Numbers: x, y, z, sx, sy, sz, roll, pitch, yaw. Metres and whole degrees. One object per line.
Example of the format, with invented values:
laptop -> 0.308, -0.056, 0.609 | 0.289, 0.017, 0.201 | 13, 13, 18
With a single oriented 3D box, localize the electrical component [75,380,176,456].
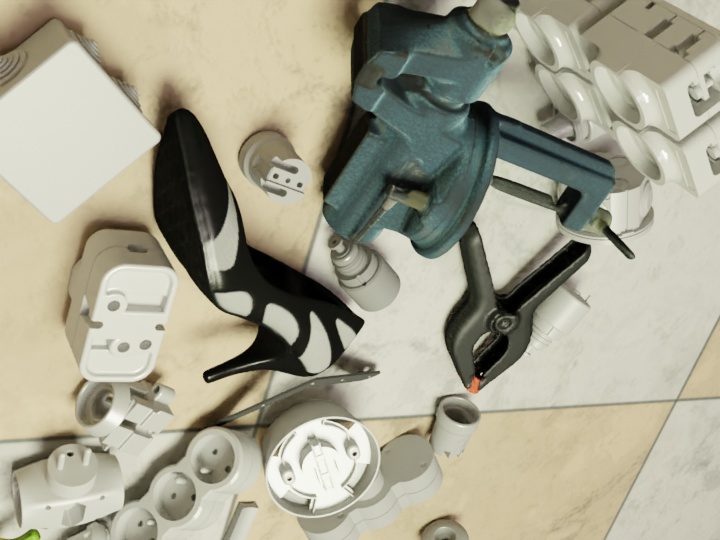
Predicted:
electrical component -> -0.180, 0.106, 0.809 | 0.066, 0.048, 0.055 | -47, 139, 8

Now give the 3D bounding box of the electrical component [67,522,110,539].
electrical component -> -0.229, 0.238, 0.875 | 0.062, 0.048, 0.048 | -25, 131, -2

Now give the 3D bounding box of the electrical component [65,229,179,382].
electrical component -> -0.168, 0.022, 0.745 | 0.054, 0.059, 0.095 | 4, 120, -32

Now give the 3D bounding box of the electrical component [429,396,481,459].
electrical component -> 0.086, 0.146, 0.995 | 0.040, 0.040, 0.046 | -4, 130, -28

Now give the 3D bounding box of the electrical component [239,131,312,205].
electrical component -> -0.058, -0.070, 0.749 | 0.040, 0.046, 0.040 | -14, 123, -22

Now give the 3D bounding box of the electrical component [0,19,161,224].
electrical component -> -0.187, -0.092, 0.659 | 0.100, 0.048, 0.099 | -39, 133, 0

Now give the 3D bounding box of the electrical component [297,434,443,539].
electrical component -> 0.005, 0.193, 0.971 | 0.138, 0.052, 0.073 | -30, 132, -8

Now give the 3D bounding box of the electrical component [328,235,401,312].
electrical component -> 0.000, 0.000, 0.839 | 0.040, 0.040, 0.078 | -41, 132, 2

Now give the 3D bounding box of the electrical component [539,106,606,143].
electrical component -> 0.172, -0.120, 0.850 | 0.062, 0.043, 0.043 | -29, 132, -7

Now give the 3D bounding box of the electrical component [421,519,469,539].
electrical component -> 0.087, 0.287, 1.092 | 0.048, 0.048, 0.062 | -21, 137, -16

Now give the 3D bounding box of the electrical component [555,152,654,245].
electrical component -> 0.202, -0.059, 0.887 | 0.080, 0.080, 0.051 | -19, 124, -17

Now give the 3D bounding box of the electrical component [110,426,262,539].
electrical component -> -0.135, 0.189, 0.890 | 0.138, 0.052, 0.074 | -44, 156, 5

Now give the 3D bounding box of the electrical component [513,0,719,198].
electrical component -> 0.180, -0.139, 0.744 | 0.060, 0.186, 0.105 | -37, 133, -2

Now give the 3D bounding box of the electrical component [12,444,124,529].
electrical component -> -0.220, 0.158, 0.816 | 0.077, 0.043, 0.079 | -6, 142, -26

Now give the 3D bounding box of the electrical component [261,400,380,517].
electrical component -> -0.035, 0.159, 0.904 | 0.099, 0.064, 0.099 | -3, 104, -14

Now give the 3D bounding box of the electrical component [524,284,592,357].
electrical component -> 0.173, 0.045, 0.971 | 0.040, 0.040, 0.078 | 28, 105, -40
